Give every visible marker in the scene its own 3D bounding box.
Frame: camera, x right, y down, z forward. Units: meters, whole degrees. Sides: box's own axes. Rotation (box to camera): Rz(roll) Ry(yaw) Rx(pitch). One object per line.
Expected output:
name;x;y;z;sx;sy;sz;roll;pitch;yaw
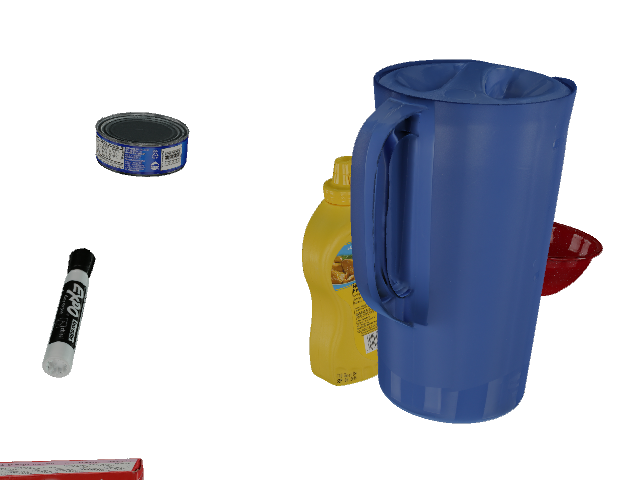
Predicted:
marker;-0.173;0.046;0.740;0.020;0.020;0.121;0;38;-2

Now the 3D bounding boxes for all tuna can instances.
tuna can;-0.166;-0.090;0.993;0.086;0.034;0.086;6;25;-3

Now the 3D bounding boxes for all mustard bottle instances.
mustard bottle;0.029;0.021;0.904;0.096;0.192;0.058;-22;29;-34

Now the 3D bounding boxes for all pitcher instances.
pitcher;0.091;0.003;0.738;0.149;0.243;0.145;1;21;-1

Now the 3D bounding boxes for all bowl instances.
bowl;0.212;0.018;1.128;0.162;0.055;0.162;6;17;-2

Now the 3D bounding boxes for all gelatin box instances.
gelatin box;-0.137;0.154;0.558;0.089;0.073;0.030;-1;4;-2
